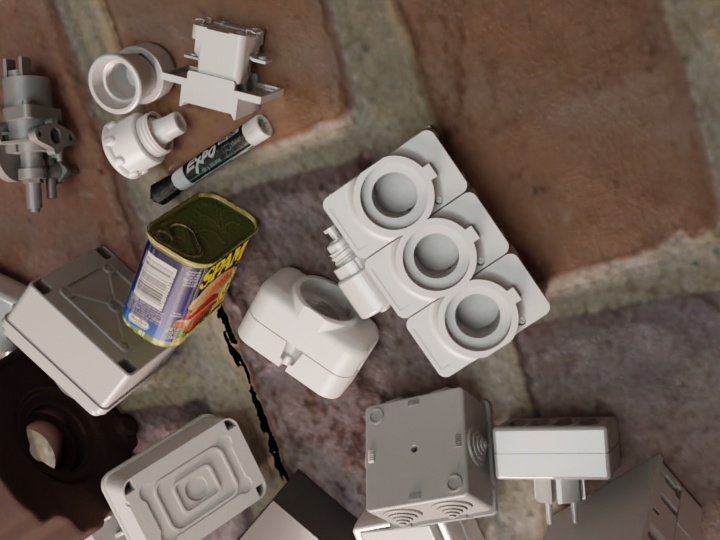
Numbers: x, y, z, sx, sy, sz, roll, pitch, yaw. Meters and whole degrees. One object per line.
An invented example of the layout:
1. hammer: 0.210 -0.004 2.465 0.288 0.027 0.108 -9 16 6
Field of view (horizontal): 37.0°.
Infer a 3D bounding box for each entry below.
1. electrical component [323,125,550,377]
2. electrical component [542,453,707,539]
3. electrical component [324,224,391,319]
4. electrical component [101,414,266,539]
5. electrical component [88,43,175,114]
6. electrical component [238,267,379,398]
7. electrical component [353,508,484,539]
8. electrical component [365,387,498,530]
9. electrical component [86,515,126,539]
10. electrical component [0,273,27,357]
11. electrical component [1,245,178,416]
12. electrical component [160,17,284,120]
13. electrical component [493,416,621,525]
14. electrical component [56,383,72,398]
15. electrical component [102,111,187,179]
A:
1. electrical component: 0.054 -0.013 0.749 0.089 0.061 0.150 -34 95 10
2. electrical component: 0.172 0.218 0.734 0.105 0.186 0.060 -39 92 29
3. electrical component: 0.000 0.000 0.802 0.040 0.040 0.078 -32 96 28
4. electrical component: -0.145 0.177 0.883 0.057 0.113 0.078 -7 109 57
5. electrical component: -0.169 -0.144 0.805 0.045 0.055 0.045 8 114 19
6. electrical component: -0.037 0.044 0.826 0.095 0.054 0.059 34 118 6
7. electrical component: 0.040 0.214 0.857 0.096 0.061 0.061 -17 103 26
8. electrical component: 0.051 0.140 0.804 0.100 0.099 0.048 -16 148 26
9. electrical component: -0.232 0.235 0.973 0.077 0.043 0.079 51 145 -3
10. electrical component: -0.312 0.045 0.941 0.077 0.043 0.079 25 117 11
11. electrical component: -0.209 0.046 0.864 0.109 0.109 0.056 42 116 2
12. electrical component: -0.098 -0.148 0.783 0.081 0.042 0.063 16 112 15
13. electrical component: 0.145 0.148 0.786 0.083 0.047 0.075 -4 90 23
14. electrical component: -0.227 0.079 0.914 0.045 0.055 0.045 8 112 19
15. electrical component: -0.163 -0.101 0.826 0.062 0.048 0.048 -22 101 20
